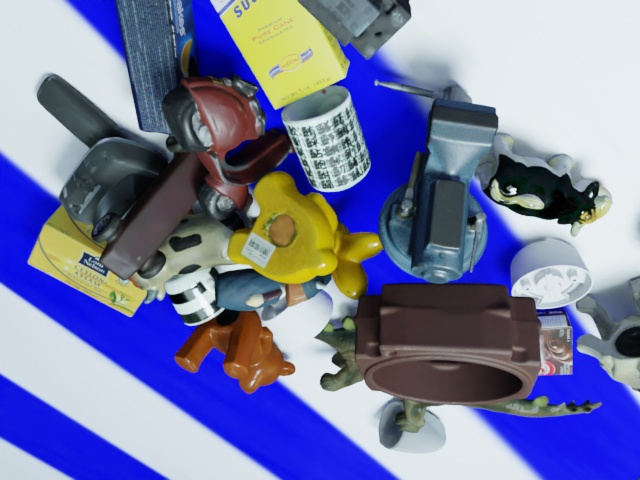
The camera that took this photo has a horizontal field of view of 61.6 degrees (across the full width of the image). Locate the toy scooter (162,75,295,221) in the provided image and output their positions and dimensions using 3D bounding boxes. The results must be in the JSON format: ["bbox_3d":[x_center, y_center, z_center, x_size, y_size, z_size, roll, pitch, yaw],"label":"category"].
[{"bbox_3d":[-0.091,-0.114,0.609,0.135,0.075,0.183,-30,140,-17],"label":"toy scooter"}]

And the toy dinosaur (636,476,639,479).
[{"bbox_3d":[0.541,0.179,0.670,0.405,0.192,0.131,-39,75,24],"label":"toy dinosaur"}]

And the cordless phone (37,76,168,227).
[{"bbox_3d":[-0.304,-0.104,0.691,0.184,0.089,0.146,45,124,-11],"label":"cordless phone"}]

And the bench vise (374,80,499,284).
[{"bbox_3d":[0.127,-0.046,0.612,0.129,0.223,0.240,-2,161,-1],"label":"bench vise"}]

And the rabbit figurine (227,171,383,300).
[{"bbox_3d":[-0.001,-0.002,0.661,0.163,0.173,0.121,21,92,20],"label":"rabbit figurine"}]

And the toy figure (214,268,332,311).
[{"bbox_3d":[-0.061,0.060,0.711,0.154,0.064,0.057,-3,151,-16],"label":"toy figure"}]

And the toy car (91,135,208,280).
[{"bbox_3d":[-0.188,-0.044,0.647,0.053,0.202,0.089,17,156,46],"label":"toy car"}]

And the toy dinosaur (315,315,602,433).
[{"bbox_3d":[0.165,0.197,0.813,0.472,0.105,0.198,20,128,0],"label":"toy dinosaur"}]

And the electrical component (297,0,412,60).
[{"bbox_3d":[0.026,-0.231,0.484,0.115,0.134,0.058,35,127,-21],"label":"electrical component"}]

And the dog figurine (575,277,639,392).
[{"bbox_3d":[0.441,0.171,0.718,0.121,0.172,0.190,-22,115,37],"label":"dog figurine"}]

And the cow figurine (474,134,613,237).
[{"bbox_3d":[0.264,-0.053,0.610,0.167,0.098,0.068,19,123,-5],"label":"cow figurine"}]

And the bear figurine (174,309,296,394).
[{"bbox_3d":[-0.122,0.190,0.841,0.120,0.132,0.195,4,136,20],"label":"bear figurine"}]

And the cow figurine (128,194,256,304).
[{"bbox_3d":[-0.177,0.013,0.720,0.195,0.127,0.085,-12,122,15],"label":"cow figurine"}]

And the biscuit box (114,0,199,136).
[{"bbox_3d":[-0.171,-0.216,0.577,0.063,0.059,0.202,8,130,5],"label":"biscuit box"}]

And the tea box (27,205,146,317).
[{"bbox_3d":[-0.326,0.029,0.795,0.169,0.068,0.098,31,127,-14],"label":"tea box"}]

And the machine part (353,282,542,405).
[{"bbox_3d":[0.146,0.129,0.631,0.202,0.087,0.200,-2,148,12],"label":"machine part"}]

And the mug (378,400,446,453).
[{"bbox_3d":[0.164,0.348,0.960,0.107,0.081,0.109,21,125,-19],"label":"mug"}]
